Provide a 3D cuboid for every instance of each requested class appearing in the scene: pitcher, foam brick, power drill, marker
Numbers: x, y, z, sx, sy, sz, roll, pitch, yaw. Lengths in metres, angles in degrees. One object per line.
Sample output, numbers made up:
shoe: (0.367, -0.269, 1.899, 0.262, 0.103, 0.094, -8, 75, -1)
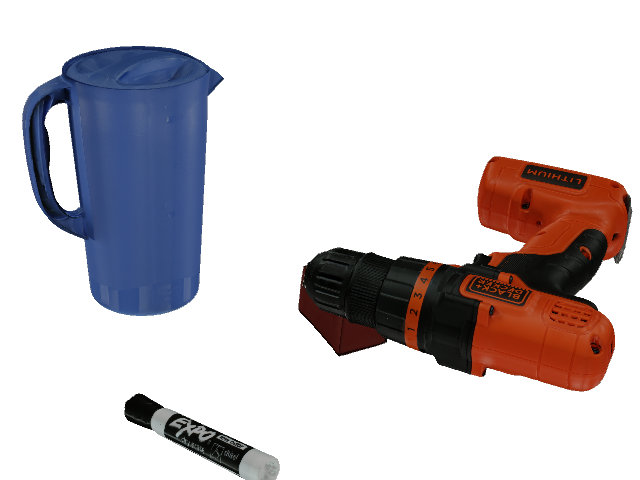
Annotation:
pitcher: (-0.180, -0.053, 1.009, 0.149, 0.243, 0.144, 9, 26, 12)
foam brick: (0.022, 0.057, 0.957, 0.052, 0.051, 0.078, -13, 35, -27)
power drill: (0.105, 0.012, 0.664, 0.185, 0.057, 0.187, 17, 36, 22)
marker: (-0.075, 0.118, 0.640, 0.121, 0.020, 0.020, 16, 10, 38)
